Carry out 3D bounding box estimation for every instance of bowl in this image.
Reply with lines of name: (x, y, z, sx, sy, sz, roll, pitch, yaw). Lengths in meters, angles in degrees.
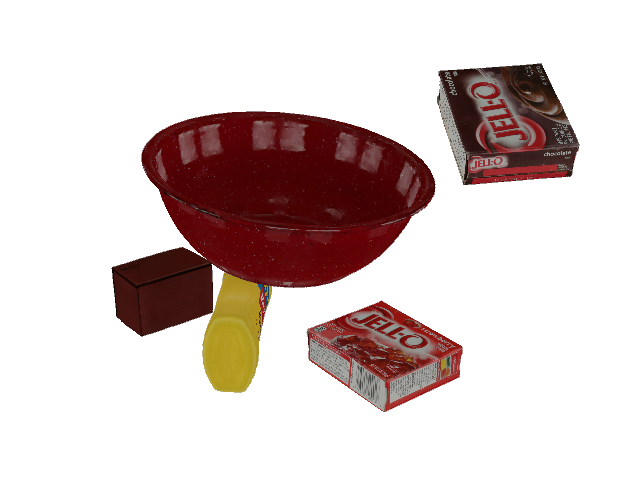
bowl: (-0.020, -0.019, 0.597, 0.162, 0.055, 0.162, 6, 26, -3)

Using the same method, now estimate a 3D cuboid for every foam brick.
foam brick: (-0.144, 0.045, 0.976, 0.078, 0.051, 0.053, -17, 27, -32)

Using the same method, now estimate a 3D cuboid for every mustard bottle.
mustard bottle: (-0.087, 0.076, 1.175, 0.058, 0.096, 0.191, 2, 28, 3)

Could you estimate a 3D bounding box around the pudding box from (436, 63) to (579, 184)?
pudding box: (0.149, -0.096, 0.866, 0.090, 0.039, 0.113, -4, 43, -6)

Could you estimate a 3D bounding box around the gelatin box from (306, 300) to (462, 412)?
gelatin box: (0.045, 0.080, 0.765, 0.073, 0.030, 0.089, -18, 31, -34)
